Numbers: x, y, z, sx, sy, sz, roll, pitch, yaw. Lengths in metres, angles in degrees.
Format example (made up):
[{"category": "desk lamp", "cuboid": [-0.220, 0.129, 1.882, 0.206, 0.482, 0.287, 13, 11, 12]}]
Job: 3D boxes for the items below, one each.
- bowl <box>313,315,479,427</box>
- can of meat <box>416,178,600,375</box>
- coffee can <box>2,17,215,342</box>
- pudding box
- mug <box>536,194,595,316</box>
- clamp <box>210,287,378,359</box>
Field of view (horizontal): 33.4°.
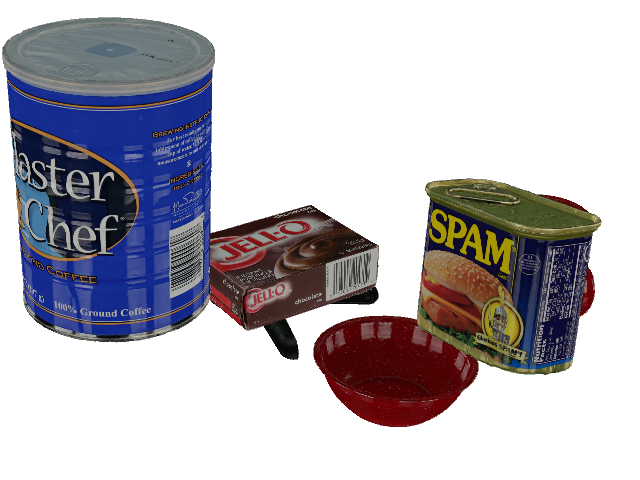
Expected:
[{"category": "bowl", "cuboid": [0.072, 0.135, 1.051, 0.162, 0.055, 0.162, 3, 25, -2]}, {"category": "can of meat", "cuboid": [0.099, 0.018, 0.592, 0.057, 0.084, 0.102, -7, 20, -32]}, {"category": "coffee can", "cuboid": [-0.107, -0.033, 0.554, 0.103, 0.140, 0.103, 3, 28, -2]}, {"category": "pudding box", "cuboid": [-0.028, 0.016, 0.760, 0.113, 0.039, 0.090, -15, 30, -30]}, {"category": "mug", "cuboid": [0.191, 0.023, 0.908, 0.093, 0.081, 0.117, -20, 35, -24]}, {"category": "clamp", "cuboid": [-0.062, 0.065, 1.192, 0.210, 0.036, 0.164, 16, 29, 24]}]
